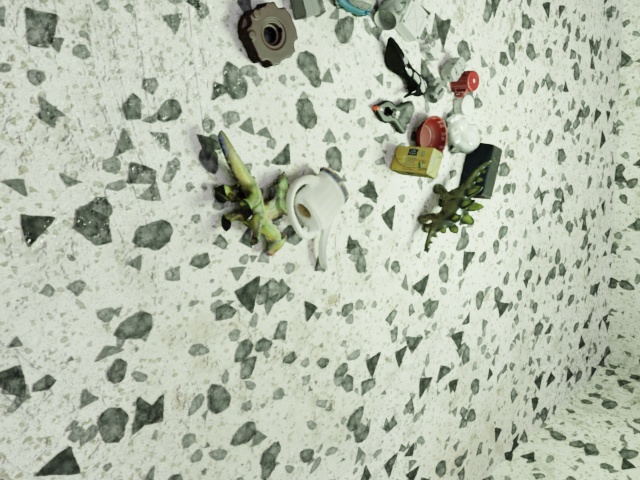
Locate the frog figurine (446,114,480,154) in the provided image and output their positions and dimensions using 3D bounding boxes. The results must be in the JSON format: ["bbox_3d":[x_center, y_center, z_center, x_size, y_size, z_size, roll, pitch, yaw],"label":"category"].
[{"bbox_3d":[0.567,-0.426,2.035,0.138,0.125,0.156,-26,128,-12],"label":"frog figurine"}]

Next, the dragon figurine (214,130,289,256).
[{"bbox_3d":[-0.174,-0.133,1.498,0.246,0.122,0.404,-30,119,-52],"label":"dragon figurine"}]

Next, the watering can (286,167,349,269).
[{"bbox_3d":[0.005,-0.082,1.639,0.227,0.105,0.340,-48,135,-23],"label":"watering can"}]
